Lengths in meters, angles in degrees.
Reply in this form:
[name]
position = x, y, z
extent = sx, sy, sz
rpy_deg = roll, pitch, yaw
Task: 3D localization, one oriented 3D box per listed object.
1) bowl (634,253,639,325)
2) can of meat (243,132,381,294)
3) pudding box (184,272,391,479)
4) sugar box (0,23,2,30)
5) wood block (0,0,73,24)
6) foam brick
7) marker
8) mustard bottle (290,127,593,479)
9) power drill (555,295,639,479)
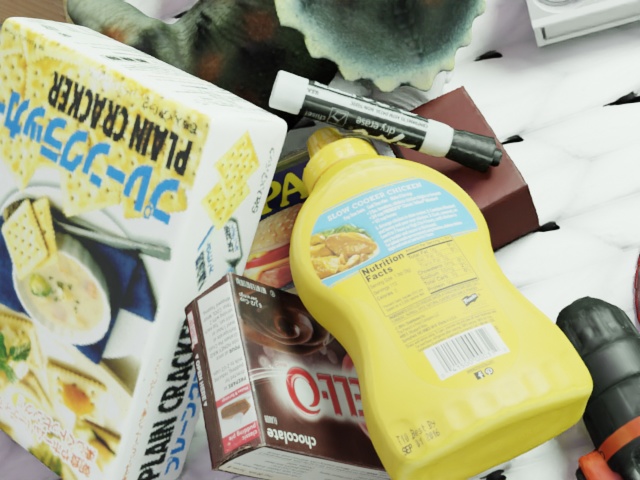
[bowl]
position = 0.229, 0.012, 0.501
extent = 0.162, 0.055, 0.162
rpy_deg = -9, 62, 17
[can of meat]
position = -0.004, 0.001, 0.597
extent = 0.102, 0.057, 0.084
rpy_deg = -22, 61, 9
[pudding box]
position = -0.010, 0.074, 0.529
extent = 0.039, 0.113, 0.090
rpy_deg = -35, 54, 30
[sugar box]
position = -0.270, -0.153, 0.784
extent = 0.093, 0.048, 0.176
rpy_deg = -23, 61, 4
[wood block]
position = -0.239, -0.222, 0.738
extent = 0.206, 0.091, 0.090
rpy_deg = 24, 57, 11
[foam brick]
position = 0.077, -0.034, 0.585
extent = 0.051, 0.053, 0.078
rpy_deg = -29, 59, 5
[marker]
position = 0.034, -0.058, 0.537
extent = 0.121, 0.020, 0.020
rpy_deg = 16, 68, -7
[mustard bottle]
position = 0.039, 0.017, 0.506
extent = 0.096, 0.058, 0.192
rpy_deg = -21, 57, -11
[power drill]
position = 0.098, 0.133, 0.489
extent = 0.188, 0.057, 0.184
rpy_deg = -28, 54, 7
